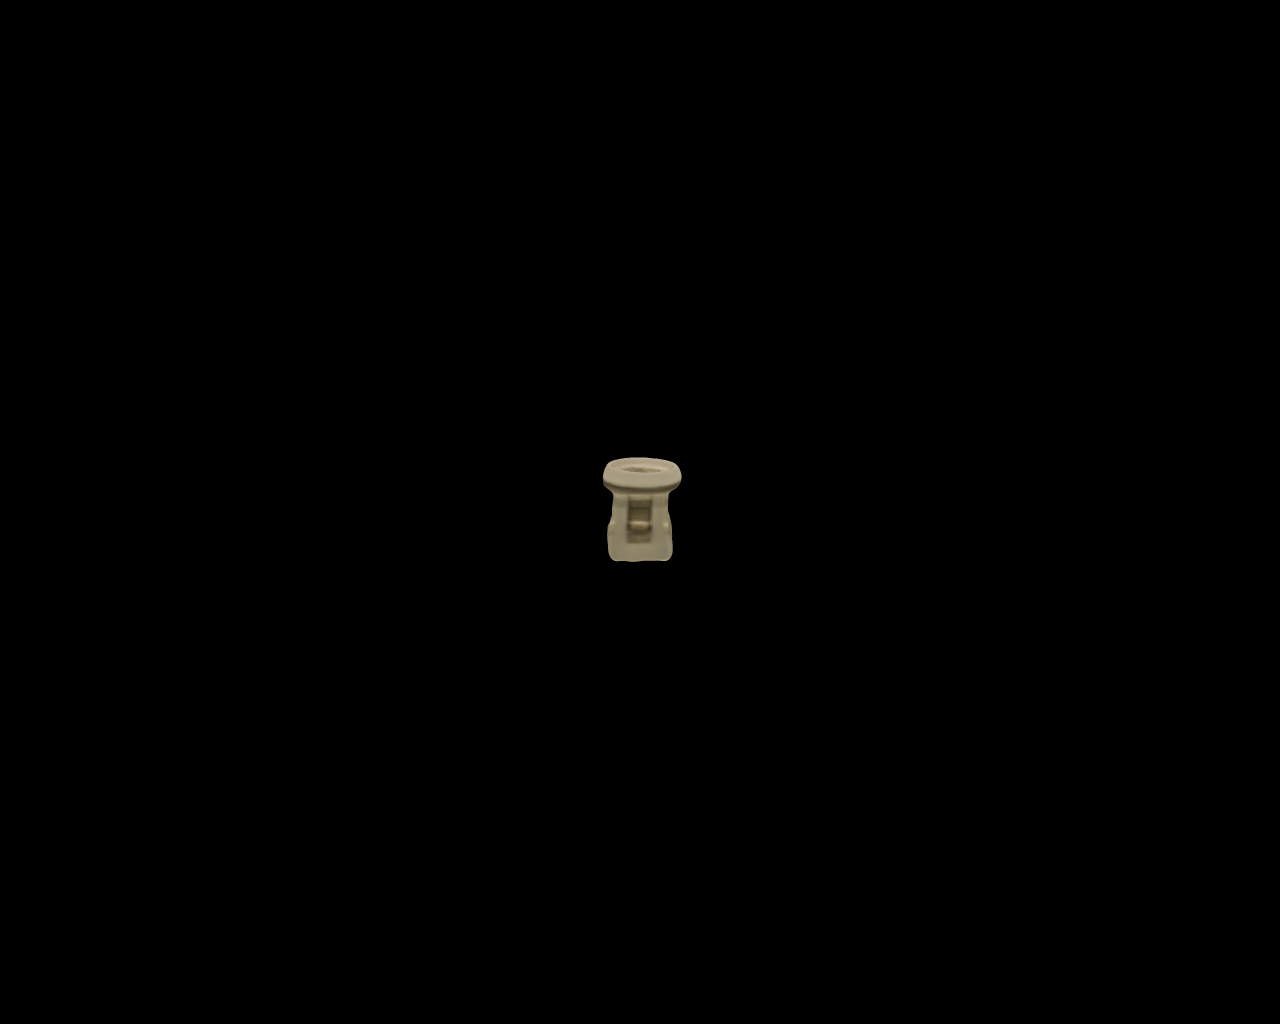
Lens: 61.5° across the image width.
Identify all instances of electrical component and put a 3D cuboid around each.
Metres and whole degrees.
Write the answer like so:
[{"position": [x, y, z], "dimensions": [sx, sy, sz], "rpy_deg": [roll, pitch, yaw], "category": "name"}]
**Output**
[{"position": [0.001, -0.003, 0.650], "dimensions": [0.048, 0.055, 0.066], "rpy_deg": [0, 13, 0], "category": "electrical component"}]
